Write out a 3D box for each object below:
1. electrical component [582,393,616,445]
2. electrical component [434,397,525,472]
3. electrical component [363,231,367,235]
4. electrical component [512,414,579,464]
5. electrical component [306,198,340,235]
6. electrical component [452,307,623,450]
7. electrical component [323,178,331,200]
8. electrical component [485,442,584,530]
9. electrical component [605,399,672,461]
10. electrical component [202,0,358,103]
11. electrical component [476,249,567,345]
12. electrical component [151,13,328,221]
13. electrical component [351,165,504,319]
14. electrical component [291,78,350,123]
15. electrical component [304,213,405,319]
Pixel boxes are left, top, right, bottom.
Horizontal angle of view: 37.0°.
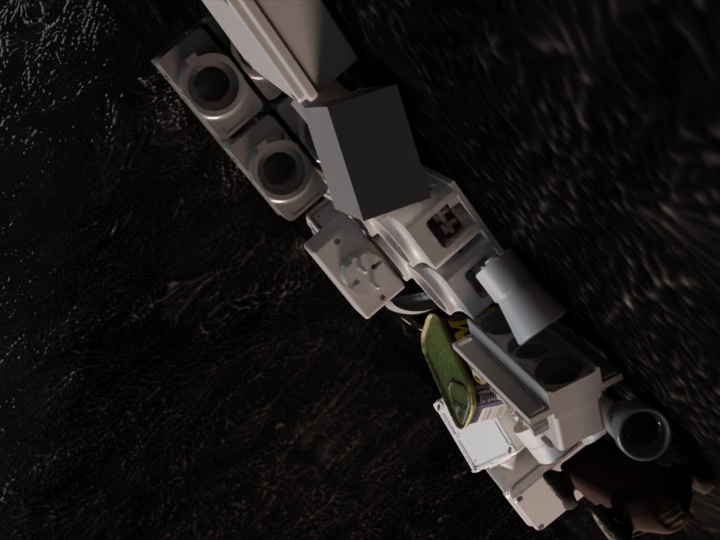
[{"bbox_3d":[0.184,0.108,0.883,0.055,0.045,0.045,50,176,6],"label":"electrical component"},{"bbox_3d":[0.132,0.152,1.071,0.061,0.062,0.096,-23,-100,-50],"label":"electrical component"},{"bbox_3d":[0.019,-0.042,1.044,0.042,0.064,0.081,-1,111,61],"label":"electrical component"},{"bbox_3d":[0.162,0.120,0.999,0.073,0.052,0.138,50,-168,-5],"label":"electrical component"},{"bbox_3d":[-0.013,-0.052,1.137,0.061,0.096,0.061,50,176,3],"label":"electrical component"},{"bbox_3d":[0.136,0.080,0.830,0.121,0.079,0.063,46,156,57],"label":"electrical component"},{"bbox_3d":[-0.018,-0.099,1.071,0.055,0.055,0.047,49,172,4],"label":"electrical component"},{"bbox_3d":[0.198,0.204,1.117,0.078,0.113,0.057,53,177,-38],"label":"electrical component"},{"bbox_3d":[0.203,0.116,0.791,0.040,0.040,0.046,50,-179,-4],"label":"electrical component"},{"bbox_3d":[-0.067,-0.188,0.773,0.108,0.056,0.109,53,175,-38],"label":"electrical component"},{"bbox_3d":[0.117,0.017,0.800,0.065,0.044,0.044,54,176,9],"label":"electrical component"},{"bbox_3d":[-0.086,-0.149,0.976,0.186,0.105,0.060,51,175,-20],"label":"electrical component"},{"bbox_3d":[0.047,-0.036,0.909,0.105,0.060,0.186,51,175,-25],"label":"electrical component"},{"bbox_3d":[-0.015,-0.124,0.888,0.077,0.043,0.079,50,176,-6],"label":"electrical component"},{"bbox_3d":[0.000,0.000,0.955,0.083,0.047,0.076,51,175,-20],"label":"electrical component"}]
